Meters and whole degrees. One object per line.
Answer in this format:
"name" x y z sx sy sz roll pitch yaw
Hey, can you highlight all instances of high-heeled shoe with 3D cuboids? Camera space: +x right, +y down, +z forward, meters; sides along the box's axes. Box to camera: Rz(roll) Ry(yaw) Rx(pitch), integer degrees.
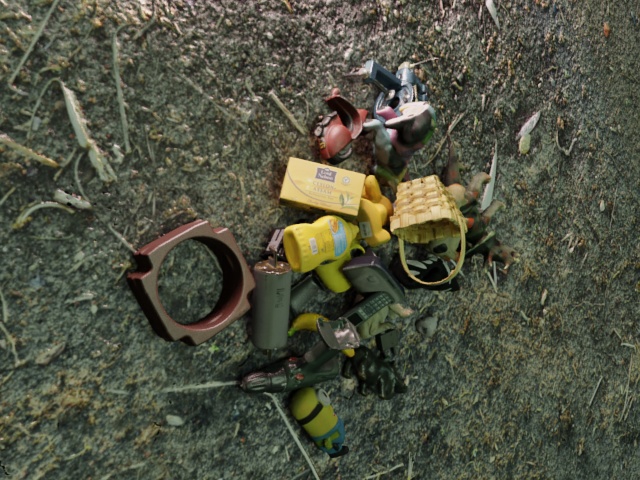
"high-heeled shoe" 0.284 0.106 1.369 0.248 0.145 0.086 24 114 -21

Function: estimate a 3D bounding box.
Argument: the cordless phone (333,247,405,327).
"cordless phone" 0.080 0.120 1.174 0.184 0.089 0.146 -39 125 5

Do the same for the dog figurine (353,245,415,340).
"dog figurine" 0.110 0.124 1.280 0.172 0.121 0.190 -27 87 -32

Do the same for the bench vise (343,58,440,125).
"bench vise" 0.181 -0.374 1.324 0.240 0.129 0.223 24 74 -40

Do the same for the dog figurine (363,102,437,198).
"dog figurine" 0.197 -0.205 1.270 0.108 0.192 0.219 -57 137 -42

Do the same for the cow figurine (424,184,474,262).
"cow figurine" 0.326 -0.052 1.388 0.127 0.085 0.195 21 87 -18

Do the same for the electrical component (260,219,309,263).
"electrical component" -0.069 -0.003 1.147 0.047 0.075 0.119 37 71 -32

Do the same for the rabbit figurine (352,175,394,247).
"rabbit figurine" 0.114 -0.066 1.284 0.173 0.122 0.162 -21 92 -50

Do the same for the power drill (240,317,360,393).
"power drill" -0.027 0.247 1.106 0.232 0.207 0.086 6 41 -42

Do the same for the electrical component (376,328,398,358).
"electrical component" 0.171 0.250 1.355 0.063 0.021 0.094 -15 97 -37

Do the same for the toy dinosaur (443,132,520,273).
"toy dinosaur" 0.400 -0.084 1.489 0.404 0.131 0.192 50 61 -18

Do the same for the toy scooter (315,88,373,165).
"toy scooter" 0.045 -0.269 1.243 0.184 0.075 0.135 -50 117 -31

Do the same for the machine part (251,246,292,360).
"machine part" -0.099 0.131 1.089 0.079 0.079 0.243 -8 112 -37

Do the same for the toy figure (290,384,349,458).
"toy figure" 0.000 0.402 1.184 0.089 0.082 0.180 -36 112 -35

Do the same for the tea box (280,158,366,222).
"tea box" 0.005 -0.107 1.161 0.170 0.068 0.098 12 79 -1

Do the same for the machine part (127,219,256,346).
"machine part" -0.238 0.079 1.009 0.201 0.087 0.200 -35 109 -34

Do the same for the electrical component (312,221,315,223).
"electrical component" -0.001 -0.004 1.207 0.102 0.078 0.045 -38 134 -26

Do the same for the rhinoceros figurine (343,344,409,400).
"rhinoceros figurine" 0.139 0.325 1.302 0.190 0.073 0.112 41 54 -27

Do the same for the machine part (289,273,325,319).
"machine part" -0.053 0.122 1.179 0.139 0.039 0.084 -33 103 -32
